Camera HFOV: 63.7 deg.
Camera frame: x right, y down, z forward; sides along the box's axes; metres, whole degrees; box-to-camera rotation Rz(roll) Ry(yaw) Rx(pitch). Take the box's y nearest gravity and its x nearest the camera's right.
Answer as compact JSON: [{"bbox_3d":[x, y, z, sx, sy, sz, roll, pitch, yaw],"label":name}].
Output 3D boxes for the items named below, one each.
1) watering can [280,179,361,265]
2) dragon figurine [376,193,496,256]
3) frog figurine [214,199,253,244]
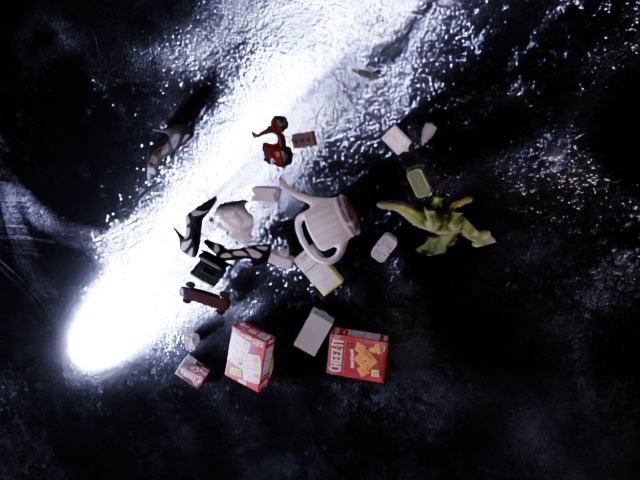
[{"bbox_3d":[0.005,-0.090,1.793,0.223,0.104,0.349,-25,86,14],"label":"watering can"},{"bbox_3d":[0.380,-0.033,1.703,0.410,0.125,0.237,2,128,0],"label":"dragon figurine"},{"bbox_3d":[-0.305,-0.060,1.847,0.137,0.122,0.160,-12,89,-6],"label":"frog figurine"}]
